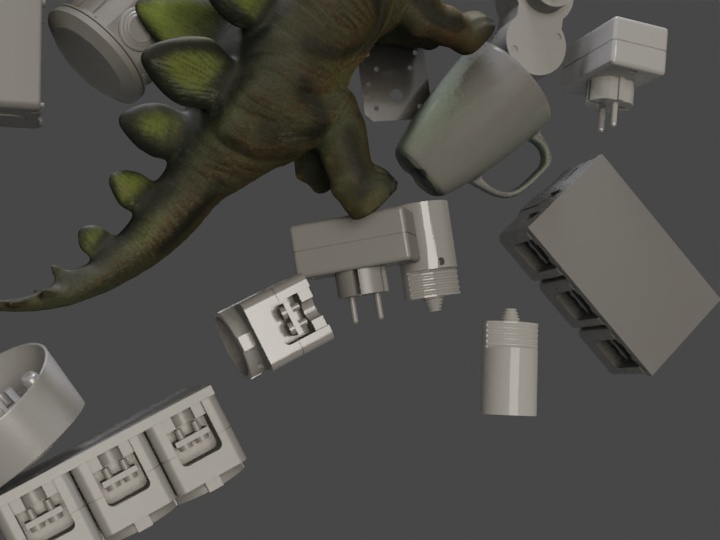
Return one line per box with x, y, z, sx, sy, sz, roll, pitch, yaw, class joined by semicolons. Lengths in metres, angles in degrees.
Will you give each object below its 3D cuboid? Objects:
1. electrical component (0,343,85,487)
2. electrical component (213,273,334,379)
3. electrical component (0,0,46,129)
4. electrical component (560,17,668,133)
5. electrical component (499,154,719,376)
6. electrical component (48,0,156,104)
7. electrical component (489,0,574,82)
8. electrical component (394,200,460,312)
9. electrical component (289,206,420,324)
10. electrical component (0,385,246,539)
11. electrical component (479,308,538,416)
-0.227;0.094;0.681;0.099;0.099;0.064;-42;104;-17;electrical component
-0.064;0.040;0.741;0.056;0.089;0.050;-27;93;-19;electrical component
-0.243;-0.148;0.719;0.061;0.062;0.096;1;84;-18;electrical component
0.198;-0.147;0.851;0.047;0.083;0.075;9;81;-17;electrical component
0.193;-0.001;0.844;0.089;0.062;0.150;-43;98;-17;electrical component
-0.169;-0.158;0.736;0.080;0.080;0.051;43;68;-9;electrical component
0.145;-0.219;0.846;0.052;0.074;0.138;12;80;-16;electrical component
0.050;-0.009;0.808;0.043;0.043;0.081;-7;86;-19;electrical component
0.000;0.000;0.771;0.083;0.047;0.075;-10;86;12;electrical component
-0.157;0.137;0.700;0.150;0.089;0.061;-27;93;-19;electrical component
0.114;0.070;0.820;0.043;0.043;0.081;5;83;-17;electrical component
